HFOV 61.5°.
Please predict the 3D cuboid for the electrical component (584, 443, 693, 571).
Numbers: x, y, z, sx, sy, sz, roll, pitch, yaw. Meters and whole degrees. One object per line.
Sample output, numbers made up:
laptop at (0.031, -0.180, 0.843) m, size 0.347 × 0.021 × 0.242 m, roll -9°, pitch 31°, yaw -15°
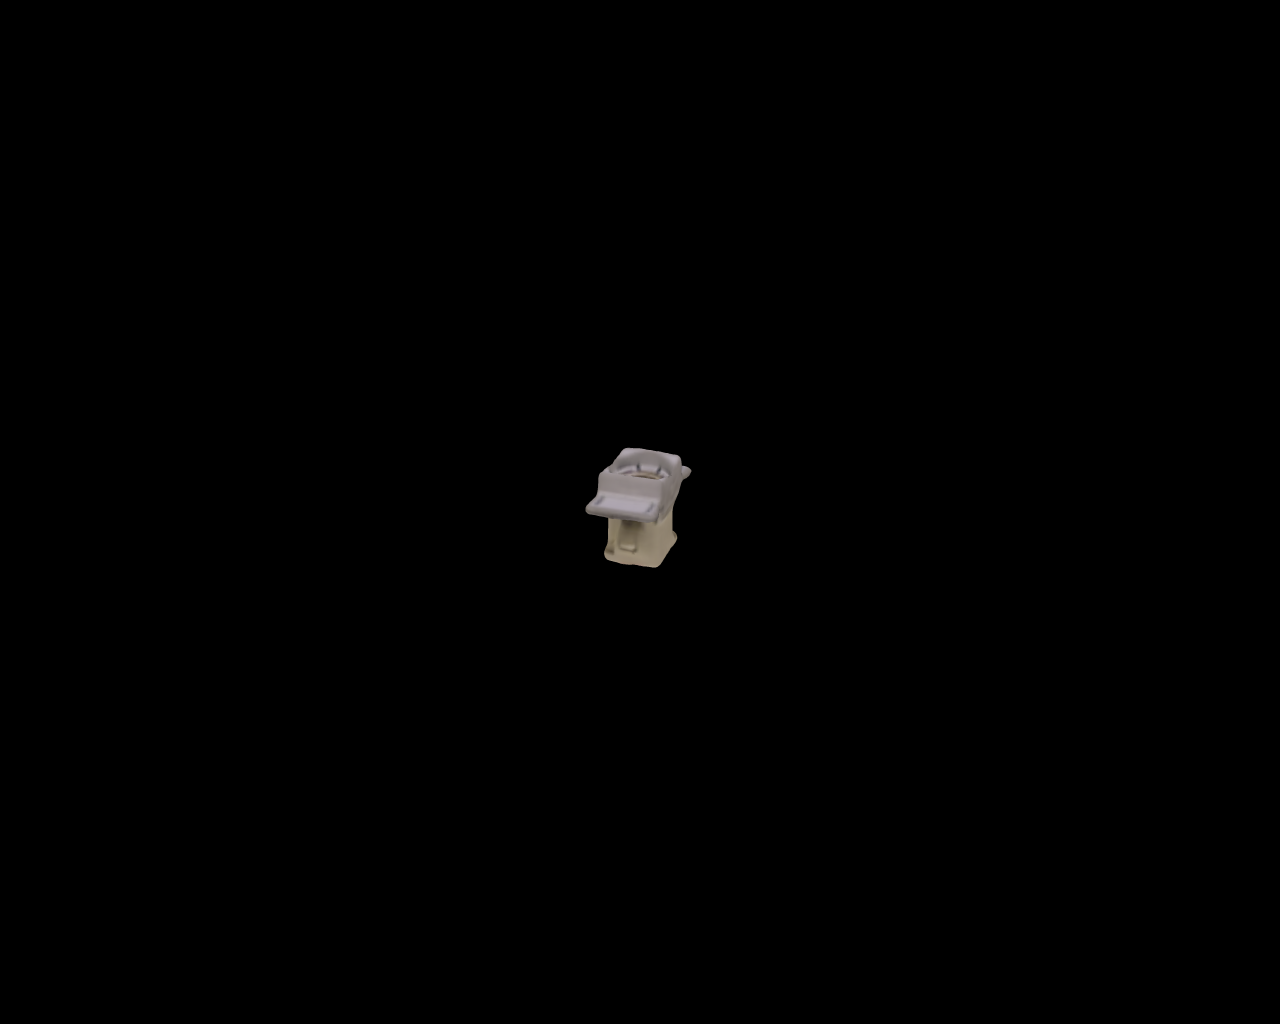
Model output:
electrical component at (0.001, -0.003, 0.650) m, size 0.042 × 0.063 × 0.081 m, roll 8°, pitch 26°, yaw 18°
